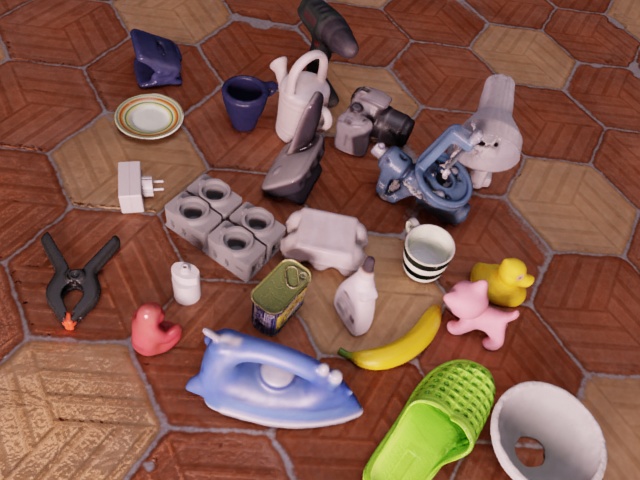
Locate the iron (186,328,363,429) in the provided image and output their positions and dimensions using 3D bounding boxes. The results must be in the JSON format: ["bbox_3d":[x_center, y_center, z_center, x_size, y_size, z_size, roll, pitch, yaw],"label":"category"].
[{"bbox_3d":[-0.052,0.186,0.805,0.258,0.141,0.118,14,53,1],"label":"iron"}]

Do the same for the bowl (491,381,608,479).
[{"bbox_3d":[0.318,0.296,0.831,0.167,0.075,0.167,5,54,-6],"label":"bowl"}]

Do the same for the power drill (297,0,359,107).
[{"bbox_3d":[0.011,-0.384,1.189,0.076,0.208,0.229,-14,58,-19],"label":"power drill"}]

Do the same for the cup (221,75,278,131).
[{"bbox_3d":[-0.140,-0.272,1.152,0.118,0.095,0.091,-24,62,-25],"label":"cup"}]

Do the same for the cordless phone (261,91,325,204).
[{"bbox_3d":[-0.041,-0.170,1.039,0.094,0.185,0.148,18,53,4],"label":"cordless phone"}]

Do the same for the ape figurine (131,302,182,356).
[{"bbox_3d":[-0.247,0.124,0.847,0.077,0.092,0.076,38,57,18],"label":"ape figurine"}]

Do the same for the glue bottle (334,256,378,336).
[{"bbox_3d":[0.062,0.078,0.884,0.037,0.173,0.078,-19,59,-21],"label":"glue bottle"}]

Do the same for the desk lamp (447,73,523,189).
[{"bbox_3d":[0.311,-0.197,1.102,0.118,0.213,0.203,16,53,2],"label":"desk lamp"}]

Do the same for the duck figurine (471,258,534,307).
[{"bbox_3d":[0.320,0.062,0.995,0.104,0.086,0.078,26,54,10],"label":"duck figurine"}]

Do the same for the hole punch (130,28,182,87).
[{"bbox_3d":[-0.342,-0.388,1.204,0.101,0.091,0.108,-12,57,-17],"label":"hole punch"}]

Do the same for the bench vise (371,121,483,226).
[{"bbox_3d":[0.192,-0.131,1.029,0.207,0.220,0.121,13,53,0],"label":"bench vise"}]

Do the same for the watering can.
[{"bbox_3d":[-0.037,-0.289,1.121,0.172,0.194,0.101,28,55,11],"label":"watering can"}]

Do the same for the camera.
[{"bbox_3d":[0.118,-0.241,1.171,0.136,0.101,0.143,26,54,10],"label":"camera"}]

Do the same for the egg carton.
[{"bbox_3d":[0.009,0.004,0.994,0.150,0.069,0.107,11,53,-2],"label":"egg carton"}]

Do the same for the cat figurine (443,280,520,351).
[{"bbox_3d":[0.257,0.111,0.929,0.127,0.118,0.067,20,53,5],"label":"cat figurine"}]
